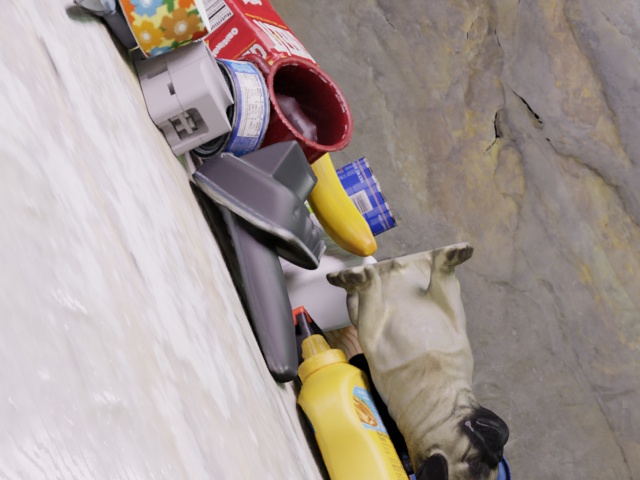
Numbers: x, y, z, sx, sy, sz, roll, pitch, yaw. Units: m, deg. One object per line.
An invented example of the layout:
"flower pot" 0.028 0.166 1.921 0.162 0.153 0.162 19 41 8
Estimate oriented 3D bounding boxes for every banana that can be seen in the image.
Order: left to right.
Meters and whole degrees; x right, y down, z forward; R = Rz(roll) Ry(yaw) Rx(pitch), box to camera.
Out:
"banana" 0.002 -0.060 0.974 0.070 0.037 0.198 107 -35 -63

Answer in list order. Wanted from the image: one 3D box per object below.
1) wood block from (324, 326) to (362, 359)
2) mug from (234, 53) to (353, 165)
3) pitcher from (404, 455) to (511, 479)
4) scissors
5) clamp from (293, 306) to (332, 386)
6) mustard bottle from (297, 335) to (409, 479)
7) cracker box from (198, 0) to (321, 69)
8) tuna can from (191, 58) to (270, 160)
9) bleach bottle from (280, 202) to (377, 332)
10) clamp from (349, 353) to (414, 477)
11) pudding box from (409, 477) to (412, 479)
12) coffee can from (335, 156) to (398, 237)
"wood block" 0.046 0.123 1.101 0.090 0.091 0.206 65 3 16
"mug" -0.039 -0.107 0.923 0.117 0.082 0.093 50 41 -7
"pitcher" 0.129 0.236 1.273 0.243 0.145 0.149 -116 -149 -63
"scissors" -0.161 -0.184 0.752 0.201 0.016 0.096 17 47 -87
"clamp" 0.012 0.132 0.923 0.120 0.039 0.171 -95 162 -83
"mustard bottle" 0.028 0.157 0.813 0.192 0.058 0.096 66 10 27
"cracker box" -0.100 -0.235 1.060 0.214 0.072 0.164 53 15 5
"tuna can" -0.080 -0.107 0.886 0.033 0.086 0.086 0 54 -39
"bleach bottle" -0.007 0.001 1.058 0.251 0.102 0.068 -107 -176 -64
"clamp" 0.082 0.206 0.938 0.209 0.036 0.164 51 22 -55
"pudding box" 0.060 0.221 1.028 0.113 0.039 0.090 64 5 29
"coffee can" 0.017 -0.034 1.396 0.103 0.140 0.103 -26 91 -87
